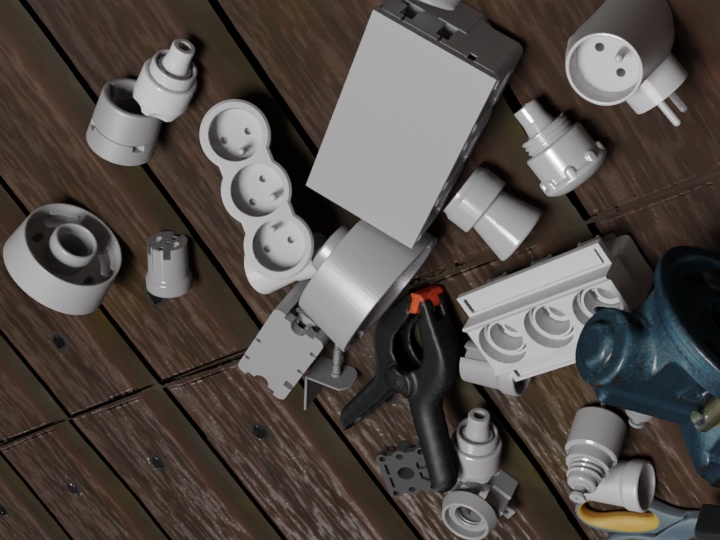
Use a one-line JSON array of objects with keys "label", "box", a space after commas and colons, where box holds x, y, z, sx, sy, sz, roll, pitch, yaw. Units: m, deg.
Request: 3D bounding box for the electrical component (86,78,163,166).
[{"label": "electrical component", "box": [-0.183, -0.118, 0.848, 0.055, 0.055, 0.047, 33, 129, 5]}]

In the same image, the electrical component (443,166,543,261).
[{"label": "electrical component", "box": [0.092, -0.040, 0.749, 0.055, 0.045, 0.045, 38, 134, 1]}]

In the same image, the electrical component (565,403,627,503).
[{"label": "electrical component", "box": [0.175, 0.140, 0.815, 0.040, 0.078, 0.040, 18, 145, 13]}]

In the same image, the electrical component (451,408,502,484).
[{"label": "electrical component", "box": [0.096, 0.141, 0.882, 0.043, 0.043, 0.062, 16, 128, 20]}]

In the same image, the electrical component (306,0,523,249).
[{"label": "electrical component", "box": [0.035, -0.103, 0.723, 0.089, 0.061, 0.150, 31, 133, 7]}]

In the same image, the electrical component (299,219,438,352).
[{"label": "electrical component", "box": [0.000, 0.000, 0.793, 0.060, 0.108, 0.108, 40, 134, 7]}]

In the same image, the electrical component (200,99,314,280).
[{"label": "electrical component", "box": [-0.078, -0.061, 0.822, 0.052, 0.073, 0.138, -21, 96, -1]}]

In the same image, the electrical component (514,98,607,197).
[{"label": "electrical component", "box": [0.126, -0.082, 0.699, 0.062, 0.048, 0.048, 51, 132, -3]}]

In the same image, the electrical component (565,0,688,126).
[{"label": "electrical component", "box": [0.163, -0.118, 0.626, 0.079, 0.077, 0.044, 48, 133, -8]}]

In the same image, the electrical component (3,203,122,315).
[{"label": "electrical component", "box": [-0.262, -0.009, 0.948, 0.099, 0.099, 0.064, 42, 127, -4]}]

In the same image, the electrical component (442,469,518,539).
[{"label": "electrical component", "box": [0.099, 0.194, 0.911, 0.066, 0.055, 0.048, 36, 133, 2]}]

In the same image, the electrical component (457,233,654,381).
[{"label": "electrical component", "box": [0.141, 0.024, 0.754, 0.121, 0.063, 0.078, -24, 108, 40]}]

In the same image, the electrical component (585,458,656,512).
[{"label": "electrical component", "box": [0.202, 0.166, 0.841, 0.046, 0.040, 0.040, 1, 123, 36]}]

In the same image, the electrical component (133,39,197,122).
[{"label": "electrical component", "box": [-0.143, -0.146, 0.810, 0.043, 0.043, 0.062, 38, 132, 1]}]

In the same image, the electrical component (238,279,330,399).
[{"label": "electrical component", "box": [-0.054, 0.055, 0.898, 0.050, 0.055, 0.089, 37, 134, 1]}]

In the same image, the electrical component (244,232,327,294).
[{"label": "electrical component", "box": [-0.054, -0.008, 0.862, 0.065, 0.044, 0.044, -12, 116, 31]}]

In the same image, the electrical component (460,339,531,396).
[{"label": "electrical component", "box": [0.105, 0.073, 0.830, 0.046, 0.040, 0.040, 10, 127, 31]}]

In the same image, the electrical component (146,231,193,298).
[{"label": "electrical component", "box": [-0.166, -0.005, 0.931, 0.040, 0.040, 0.046, 16, 124, 20]}]

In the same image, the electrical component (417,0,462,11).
[{"label": "electrical component", "box": [0.048, -0.190, 0.647, 0.048, 0.066, 0.055, 23, 98, 15]}]

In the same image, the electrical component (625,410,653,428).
[{"label": "electrical component", "box": [0.207, 0.082, 0.775, 0.040, 0.040, 0.078, 18, 130, 18]}]
